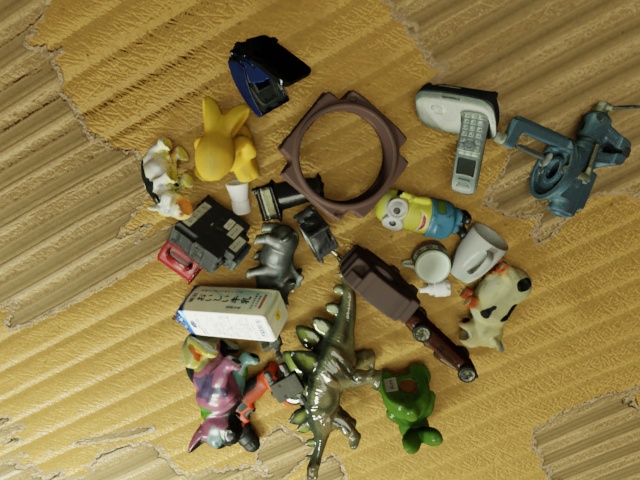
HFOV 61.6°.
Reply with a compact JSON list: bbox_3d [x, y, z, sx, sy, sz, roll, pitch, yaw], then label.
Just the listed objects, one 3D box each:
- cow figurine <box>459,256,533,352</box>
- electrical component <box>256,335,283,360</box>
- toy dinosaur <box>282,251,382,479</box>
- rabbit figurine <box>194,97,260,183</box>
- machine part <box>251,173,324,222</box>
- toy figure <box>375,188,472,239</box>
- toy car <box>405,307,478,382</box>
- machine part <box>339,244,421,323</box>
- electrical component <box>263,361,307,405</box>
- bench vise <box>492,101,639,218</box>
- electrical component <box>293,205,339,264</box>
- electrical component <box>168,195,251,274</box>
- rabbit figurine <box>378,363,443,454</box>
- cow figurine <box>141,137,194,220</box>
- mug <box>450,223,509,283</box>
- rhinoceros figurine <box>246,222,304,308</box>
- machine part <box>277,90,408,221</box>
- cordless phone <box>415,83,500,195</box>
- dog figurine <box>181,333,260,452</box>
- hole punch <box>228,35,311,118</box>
[{"bbox_3d":[0.352,0.139,1.090,0.127,0.085,0.195,35,105,-3],"label":"cow figurine"},{"bbox_3d":[-0.106,0.190,1.112,0.045,0.102,0.078,-40,128,17],"label":"electrical component"},{"bbox_3d":[0.024,0.264,1.107,0.198,0.105,0.471,15,89,-12],"label":"toy dinosaur"},{"bbox_3d":[-0.167,-0.164,0.950,0.122,0.173,0.162,14,113,0],"label":"rabbit figurine"},{"bbox_3d":[-0.058,-0.085,1.045,0.139,0.039,0.084,-17,99,9],"label":"machine part"},{"bbox_3d":[0.193,-0.048,1.030,0.180,0.089,0.082,9,97,-11],"label":"toy figure"},{"bbox_3d":[0.251,0.220,1.114,0.202,0.089,0.053,43,104,-14],"label":"toy car"},{"bbox_3d":[0.115,0.080,1.030,0.179,0.179,0.056,36,104,-10],"label":"machine part"},{"bbox_3d":[-0.066,0.287,1.049,0.063,0.021,0.094,-30,95,2],"label":"electrical component"},{"bbox_3d":[0.428,-0.165,0.966,0.241,0.129,0.223,20,105,-10],"label":"bench vise"},{"bbox_3d":[-0.002,-0.003,1.046,0.048,0.075,0.119,-34,139,-5],"label":"electrical component"},{"bbox_3d":[-0.200,-0.005,1.021,0.134,0.115,0.058,38,139,3],"label":"electrical component"},{"bbox_3d":[0.205,0.374,1.150,0.121,0.159,0.170,-19,123,-2],"label":"rabbit figurine"},{"bbox_3d":[-0.288,-0.098,0.989,0.098,0.167,0.068,-30,149,23],"label":"cow figurine"},{"bbox_3d":[0.305,0.038,1.046,0.081,0.110,0.107,25,121,-12],"label":"mug"},{"bbox_3d":[-0.084,0.053,1.068,0.112,0.073,0.190,10,120,3],"label":"rhinoceros figurine"},{"bbox_3d":[0.041,-0.151,0.971,0.201,0.087,0.201,40,91,-10],"label":"machine part"},{"bbox_3d":[0.238,-0.181,0.963,0.147,0.089,0.184,18,116,29],"label":"cordless phone"},{"bbox_3d":[-0.229,0.320,1.110,0.192,0.108,0.219,24,94,18],"label":"dog figurine"},{"bbox_3d":[-0.096,-0.286,0.934,0.116,0.142,0.092,41,131,2],"label":"hole punch"}]
